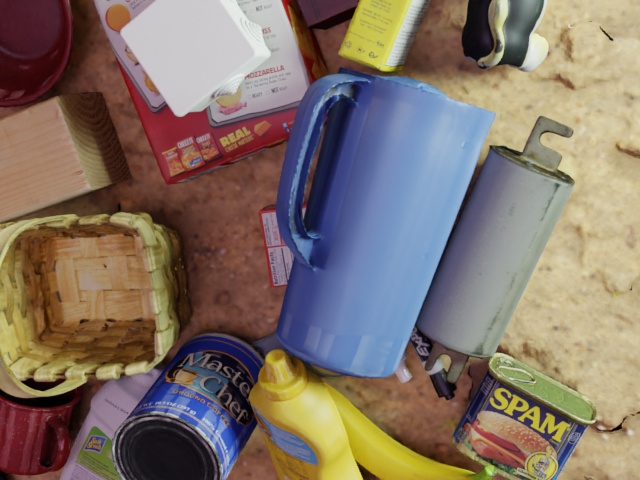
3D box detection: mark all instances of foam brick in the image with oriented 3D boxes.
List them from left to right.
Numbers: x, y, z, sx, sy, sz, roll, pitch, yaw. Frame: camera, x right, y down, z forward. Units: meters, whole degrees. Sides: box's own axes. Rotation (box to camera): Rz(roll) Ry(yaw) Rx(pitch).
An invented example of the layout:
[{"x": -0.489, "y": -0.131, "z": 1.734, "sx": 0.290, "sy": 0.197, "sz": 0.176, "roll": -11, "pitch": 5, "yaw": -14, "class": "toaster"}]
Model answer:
[{"x": 0.005, "y": -0.226, "z": 0.916, "sx": 0.053, "sy": 0.051, "sz": 0.078, "roll": -20, "pitch": 94, "yaw": 19, "class": "foam brick"}]

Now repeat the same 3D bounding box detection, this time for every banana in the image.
[{"x": 0.070, "y": 0.191, "z": 0.965, "sx": 0.198, "sy": 0.037, "sz": 0.070, "roll": 21, "pitch": 113, "yaw": 30, "class": "banana"}]

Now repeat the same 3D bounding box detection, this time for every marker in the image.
[{"x": 0.090, "y": 0.090, "z": 0.964, "sx": 0.020, "sy": 0.020, "sz": 0.121, "roll": -28, "pitch": 91, "yaw": 19, "class": "marker"}]

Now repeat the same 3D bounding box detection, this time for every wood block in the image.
[{"x": -0.299, "y": -0.064, "z": 1.013, "sx": 0.206, "sy": 0.090, "sz": 0.091, "roll": -17, "pitch": 96, "yaw": 18, "class": "wood block"}]

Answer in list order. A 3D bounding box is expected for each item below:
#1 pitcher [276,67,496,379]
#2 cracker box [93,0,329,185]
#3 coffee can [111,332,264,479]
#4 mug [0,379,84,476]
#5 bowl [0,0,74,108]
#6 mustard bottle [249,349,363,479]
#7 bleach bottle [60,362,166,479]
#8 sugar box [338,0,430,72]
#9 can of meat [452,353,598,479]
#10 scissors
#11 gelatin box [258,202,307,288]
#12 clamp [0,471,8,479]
[{"x": 0.038, "y": -0.016, "z": 0.878, "sx": 0.149, "sy": 0.145, "sz": 0.243, "roll": 18, "pitch": 98, "yaw": 4, "class": "pitcher"}, {"x": -0.094, "y": -0.177, "z": 0.943, "sx": 0.164, "sy": 0.072, "sz": 0.214, "roll": -20, "pitch": 93, "yaw": 18, "class": "cracker box"}, {"x": -0.111, "y": 0.161, "z": 0.960, "sx": 0.103, "sy": 0.140, "sz": 0.103, "roll": 7, "pitch": 116, "yaw": 14, "class": "coffee can"}, {"x": -0.279, "y": 0.182, "z": 1.046, "sx": 0.117, "sy": 0.093, "sz": 0.081, "roll": 30, "pitch": 114, "yaw": 38, "class": "mug"}, {"x": -0.292, "y": -0.208, "z": 0.995, "sx": 0.162, "sy": 0.055, "sz": 0.162, "roll": 5, "pitch": 111, "yaw": 13, "class": "bowl"}, {"x": -0.016, "y": 0.166, "z": 0.933, "sx": 0.096, "sy": 0.058, "sz": 0.191, "roll": 28, "pitch": 147, "yaw": 40, "class": "mustard bottle"}, {"x": -0.201, "y": 0.234, "z": 1.053, "sx": 0.102, "sy": 0.068, "sz": 0.251, "roll": 25, "pitch": 103, "yaw": 10, "class": "bleach bottle"}, {"x": 0.074, "y": -0.227, "z": 0.874, "sx": 0.048, "sy": 0.093, "sz": 0.176, "roll": 23, "pitch": 104, "yaw": 10, "class": "sugar box"}, {"x": 0.176, "y": 0.161, "z": 0.933, "sx": 0.102, "sy": 0.057, "sz": 0.084, "roll": 28, "pitch": 109, "yaw": 10, "class": "can of meat"}, {"x": -0.040, "y": 0.116, "z": 1.008, "sx": 0.202, "sy": 0.016, "sz": 0.096, "roll": -37, "pitch": 90, "yaw": 21, "class": "scissors"}, {"x": -0.007, "y": 0.001, "z": 0.971, "sx": 0.089, "sy": 0.030, "sz": 0.073, "roll": -7, "pitch": 99, "yaw": 15, "class": "gelatin box"}, {"x": -0.386, "y": 0.238, "z": 1.119, "sx": 0.165, "sy": 0.036, "sz": 0.210, "roll": -9, "pitch": 98, "yaw": 18, "class": "clamp"}]
